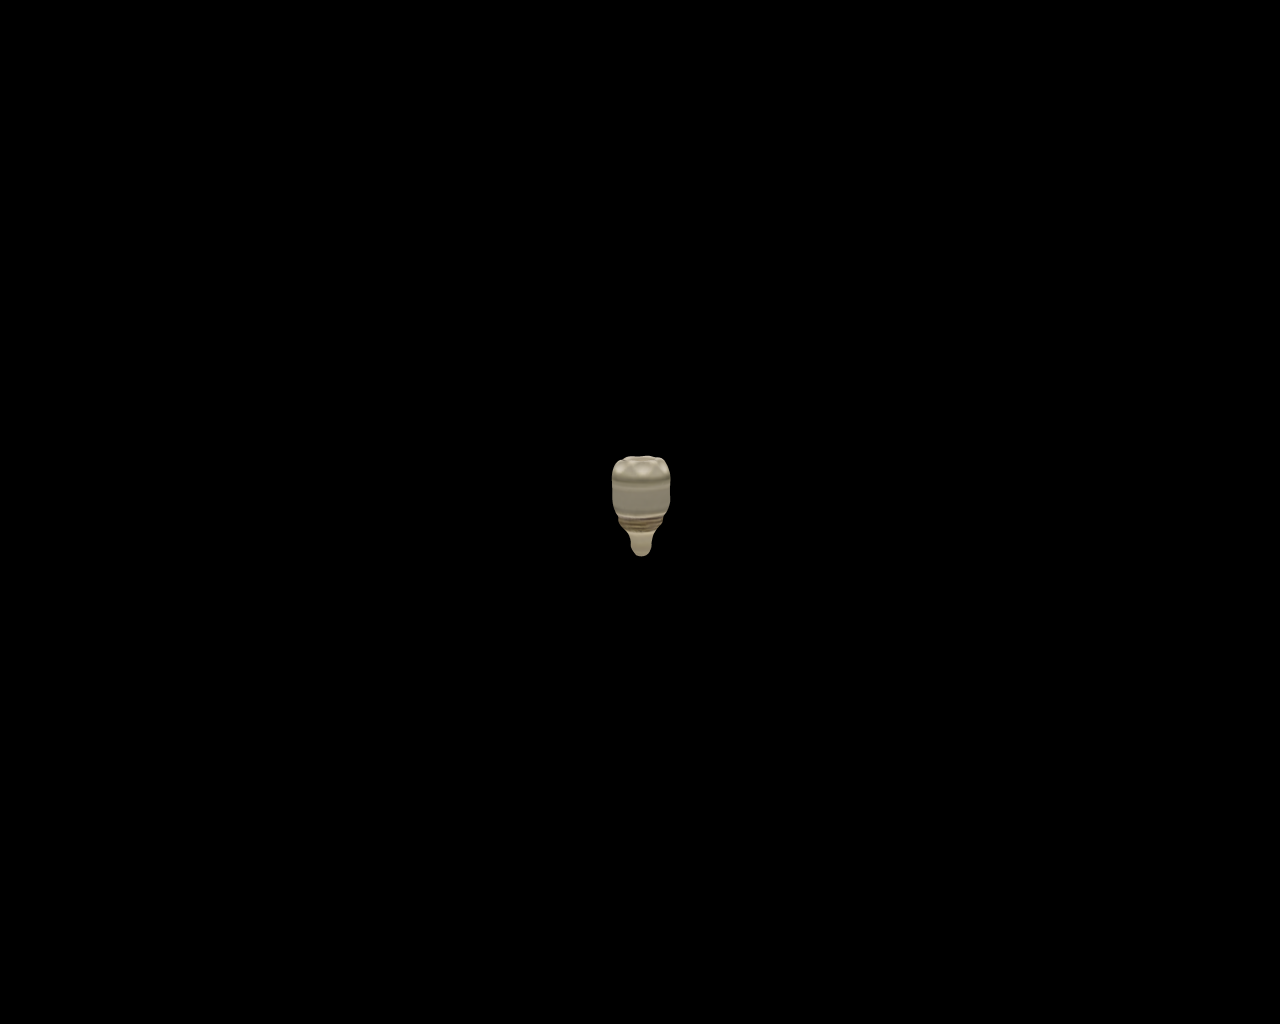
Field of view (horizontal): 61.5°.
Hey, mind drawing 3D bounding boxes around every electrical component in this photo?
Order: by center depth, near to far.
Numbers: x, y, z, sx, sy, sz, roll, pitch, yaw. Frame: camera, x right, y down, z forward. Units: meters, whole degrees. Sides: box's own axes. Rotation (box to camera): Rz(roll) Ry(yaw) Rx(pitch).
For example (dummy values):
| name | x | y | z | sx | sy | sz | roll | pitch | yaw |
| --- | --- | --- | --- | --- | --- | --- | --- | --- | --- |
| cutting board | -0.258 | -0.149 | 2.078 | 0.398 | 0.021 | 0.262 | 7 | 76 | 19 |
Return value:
| name | x | y | z | sx | sy | sz | roll | pitch | yaw |
| --- | --- | --- | --- | --- | --- | --- | --- | --- | --- |
| electrical component | 0.001 | -0.003 | 0.650 | 0.035 | 0.061 | 0.035 | 0 | 12 | 0 |
